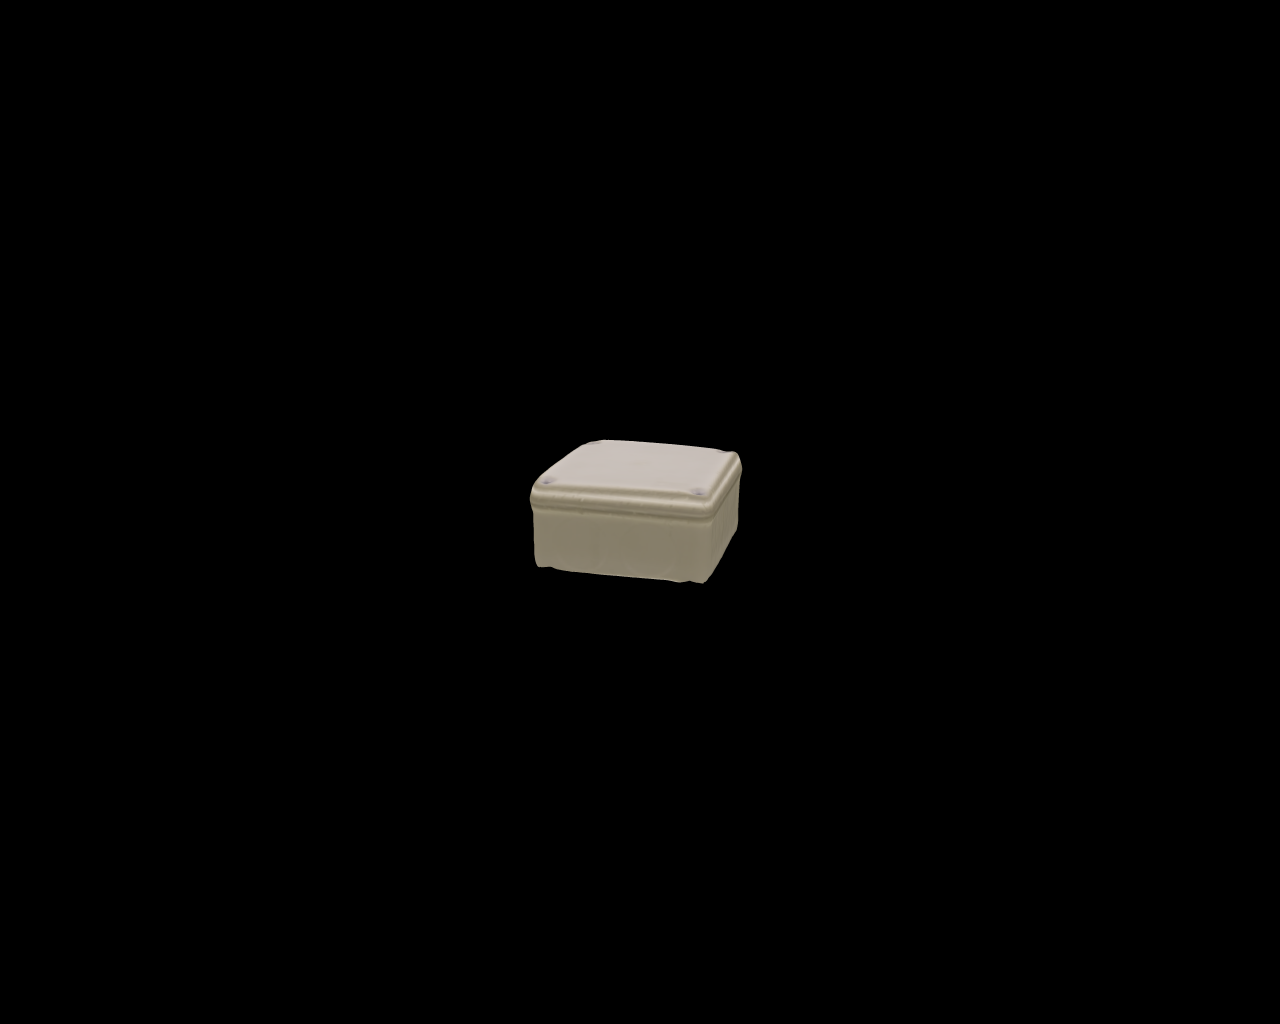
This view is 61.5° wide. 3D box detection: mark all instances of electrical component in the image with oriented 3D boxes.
[{"bbox_3d":[0.001,-0.003,0.650,0.109,0.056,0.109,5,19,15],"label":"electrical component"}]
